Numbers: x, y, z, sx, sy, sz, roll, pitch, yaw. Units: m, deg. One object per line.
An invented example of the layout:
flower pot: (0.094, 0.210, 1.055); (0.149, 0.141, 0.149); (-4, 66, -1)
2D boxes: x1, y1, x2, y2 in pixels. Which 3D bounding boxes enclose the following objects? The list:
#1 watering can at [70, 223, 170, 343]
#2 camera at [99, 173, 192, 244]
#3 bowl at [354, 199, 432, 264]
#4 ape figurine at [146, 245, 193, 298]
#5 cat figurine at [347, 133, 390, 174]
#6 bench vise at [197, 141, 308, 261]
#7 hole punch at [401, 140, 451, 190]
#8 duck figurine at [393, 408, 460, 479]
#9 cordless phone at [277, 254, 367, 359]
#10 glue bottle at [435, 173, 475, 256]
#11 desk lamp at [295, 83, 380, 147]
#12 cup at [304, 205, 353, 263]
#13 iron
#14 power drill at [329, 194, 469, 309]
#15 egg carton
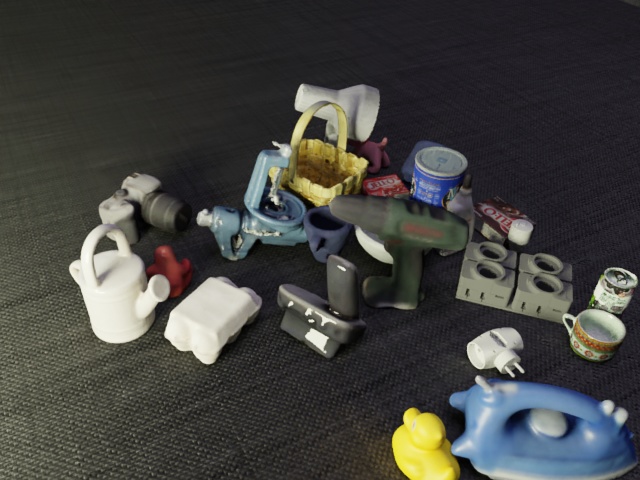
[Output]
watering can: (-0.314, 0.061, 0.892); (0.173, 0.194, 0.101); (2, 39, -1)
camera: (-0.331, -0.063, 1.115); (0.136, 0.101, 0.143); (20, 42, 20)
bowl: (0.144, -0.006, 1.095); (0.167, 0.075, 0.167); (2, 39, -1)
ape figurine: (-0.263, 0.047, 0.992); (0.078, 0.092, 0.076); (-1, 39, -4)
cat figurine: (0.103, -0.232, 1.334); (0.127, 0.118, 0.067); (27, 45, 26)
bench vise: (-0.112, -0.065, 1.036); (0.208, 0.220, 0.121); (-21, 45, -26)
hole punch: (0.244, -0.157, 1.272); (0.108, 0.091, 0.101); (23, 44, 23)
duck figurine: (0.143, 0.268, 0.752); (0.078, 0.086, 0.104); (-21, 45, -26)
cordless phone: (0.004, 0.079, 0.895); (0.147, 0.185, 0.094); (24, 44, 24)
glue bottle: (0.263, -0.051, 1.079); (0.078, 0.173, 0.037); (-23, 46, -28)
desk lamp: (0.022, -0.242, 1.266); (0.203, 0.214, 0.118); (-2, 40, -5)
cup: (0.010, 0.004, 1.059); (0.091, 0.095, 0.118); (16, 41, 16)
iron: (0.308, 0.239, 0.754); (0.258, 0.141, 0.118); (6, 39, 4)
power drill: (0.125, 0.018, 0.959); (0.229, 0.208, 0.075); (1, 39, -1)
egg carton: (-0.170, 0.124, 0.921); (0.107, 0.069, 0.150); (21, 43, 21)
